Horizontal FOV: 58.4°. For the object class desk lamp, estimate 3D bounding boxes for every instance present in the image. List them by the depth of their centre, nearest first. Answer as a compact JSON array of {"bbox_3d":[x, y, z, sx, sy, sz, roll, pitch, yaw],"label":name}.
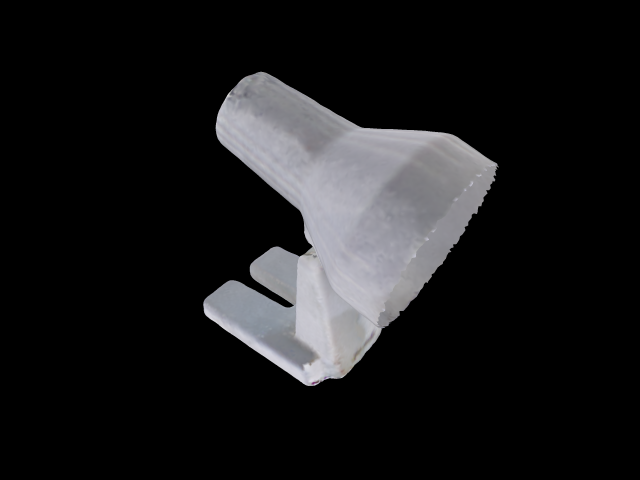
[{"bbox_3d":[0.004,0.001,0.400,0.202,0.214,0.118,26,46,28],"label":"desk lamp"}]
